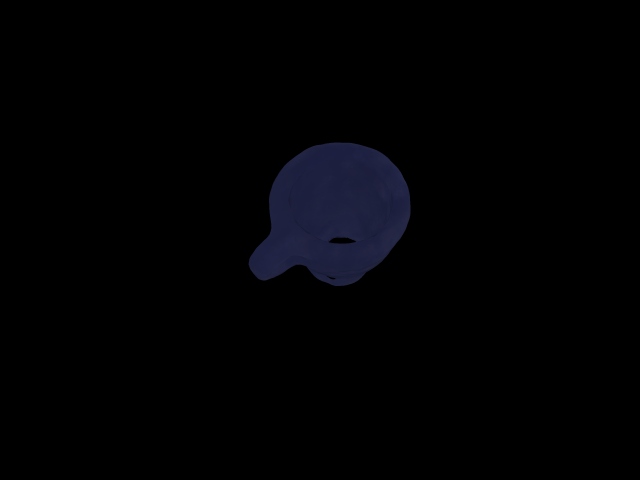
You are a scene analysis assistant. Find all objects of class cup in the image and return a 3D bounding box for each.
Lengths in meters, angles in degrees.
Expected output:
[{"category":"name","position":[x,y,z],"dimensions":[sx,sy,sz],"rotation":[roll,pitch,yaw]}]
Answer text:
[{"category":"cup","position":[0.004,0.001,0.400],"dimensions":[0.118,0.095,0.091],"rotation":[-38,68,-18]}]
